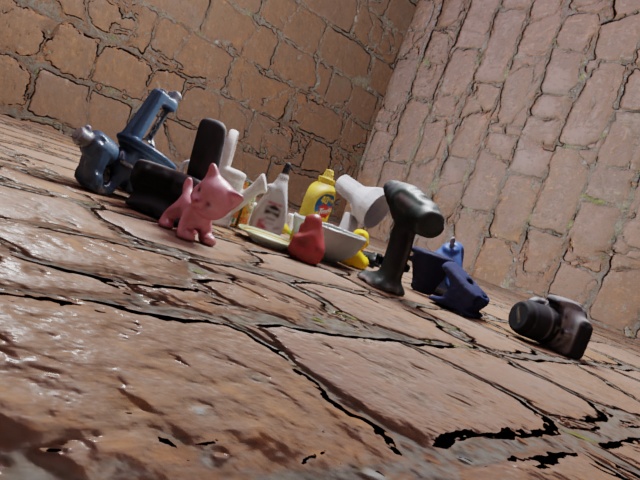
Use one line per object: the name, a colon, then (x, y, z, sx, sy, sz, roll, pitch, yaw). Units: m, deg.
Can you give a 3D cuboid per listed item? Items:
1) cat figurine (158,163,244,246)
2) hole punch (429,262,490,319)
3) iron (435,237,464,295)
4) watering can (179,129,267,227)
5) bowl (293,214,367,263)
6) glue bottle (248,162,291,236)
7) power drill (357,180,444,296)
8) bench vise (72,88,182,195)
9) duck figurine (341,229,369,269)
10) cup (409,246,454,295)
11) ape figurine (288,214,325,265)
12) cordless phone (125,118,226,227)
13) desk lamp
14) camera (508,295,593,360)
cat figurine: (-0.173, -0.057, 0.849, 0.067, 0.118, 0.127, 16, 6, -44)
hole punch: (0.290, 0.101, 1.154, 0.100, 0.091, 0.109, 22, 5, 32)
iron: (0.322, 0.066, 1.417, 0.118, 0.141, 0.259, 21, 4, 20)
watering can: (-0.196, -0.130, 1.175, 0.173, 0.194, 0.100, 18, 4, -27)
bowl: (0.011, 0.004, 1.225, 0.167, 0.075, 0.167, 20, 4, -1)
glue bottle: (-0.099, -0.092, 1.283, 0.078, 0.173, 0.037, 18, 4, -21)
power drill: (0.148, -0.009, 1.100, 0.076, 0.208, 0.229, 18, 4, -22)
bench vise: (-0.325, -0.179, 1.024, 0.121, 0.220, 0.208, 21, 4, 15)
duck figurine: (0.085, 0.017, 1.324, 0.077, 0.086, 0.104, 20, 4, -1)
cup: (0.224, 0.067, 1.262, 0.117, 0.095, 0.092, 22, 4, 25)
ape figurine: (-0.021, -0.005, 1.070, 0.075, 0.092, 0.078, 23, 5, 42)
cordless phone: (-0.234, -0.123, 0.965, 0.147, 0.185, 0.094, 20, 4, 11)
desk lamp: (0.090, -0.076, 1.691, 0.202, 0.213, 0.118, 22, 5, 32)
camera: (0.427, 0.149, 1.099, 0.137, 0.101, 0.143, 18, 4, -19)
